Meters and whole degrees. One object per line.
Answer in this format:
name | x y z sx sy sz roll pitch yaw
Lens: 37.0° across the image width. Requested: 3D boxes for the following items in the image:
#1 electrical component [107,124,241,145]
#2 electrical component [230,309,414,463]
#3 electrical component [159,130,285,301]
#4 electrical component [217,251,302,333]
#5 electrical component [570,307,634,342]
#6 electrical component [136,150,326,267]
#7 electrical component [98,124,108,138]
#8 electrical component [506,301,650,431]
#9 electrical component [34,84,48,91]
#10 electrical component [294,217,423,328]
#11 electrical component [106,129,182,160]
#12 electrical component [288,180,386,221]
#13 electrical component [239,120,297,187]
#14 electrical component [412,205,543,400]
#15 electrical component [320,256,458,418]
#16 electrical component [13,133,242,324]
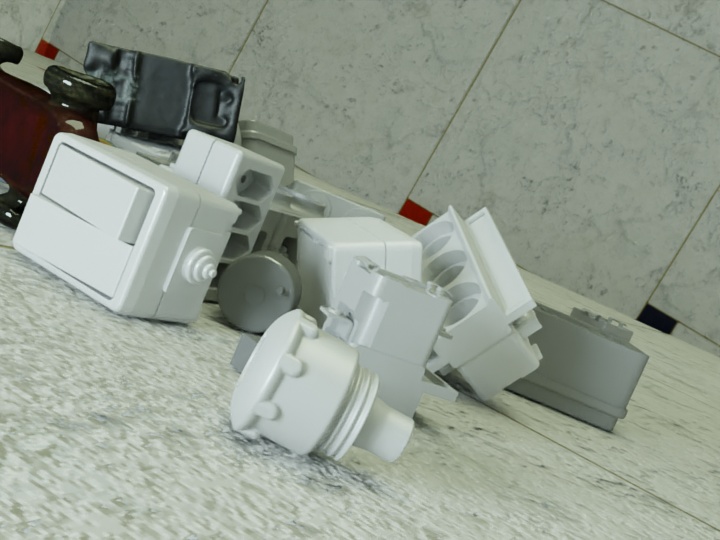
electrical component | -0.161 -0.107 0.908 0.108 0.108 0.060 24 12 8
electrical component | -0.011 0.046 0.381 0.062 0.048 0.048 29 5 -7
electrical component | -0.097 -0.036 0.594 0.076 0.083 0.047 26 6 26
electrical component | -0.051 0.010 0.574 0.040 0.040 0.078 23 5 1
electrical component | 0.184 0.065 0.862 0.081 0.063 0.042 17 7 -45
electrical component | -0.082 -0.031 0.720 0.089 0.061 0.150 26 6 24
electrical component | -0.226 -0.115 1.010 0.077 0.044 0.079 27 7 31
electrical component | 0.132 0.059 0.748 0.113 0.057 0.078 23 6 -4
electrical component | -0.252 -0.126 0.869 0.052 0.073 0.138 19 7 -35
electrical component | 0.002 0.008 0.610 0.061 0.061 0.096 -2 13 -17
electrical component | -0.146 -0.060 0.776 0.062 0.061 0.096 25 13 38
electrical component | -0.032 -0.037 0.930 0.100 0.048 0.100 22 -9 -12
electrical component | -0.122 -0.098 0.987 0.113 0.057 0.078 -3 -8 29
electrical component | 0.066 0.020 0.665 0.063 0.079 0.121 50 13 -26
electrical component | 0.009 0.030 0.504 0.081 0.063 0.042 20 6 -25
electrical component | -0.107 -0.018 0.498 0.096 0.061 0.061 27 7 31
